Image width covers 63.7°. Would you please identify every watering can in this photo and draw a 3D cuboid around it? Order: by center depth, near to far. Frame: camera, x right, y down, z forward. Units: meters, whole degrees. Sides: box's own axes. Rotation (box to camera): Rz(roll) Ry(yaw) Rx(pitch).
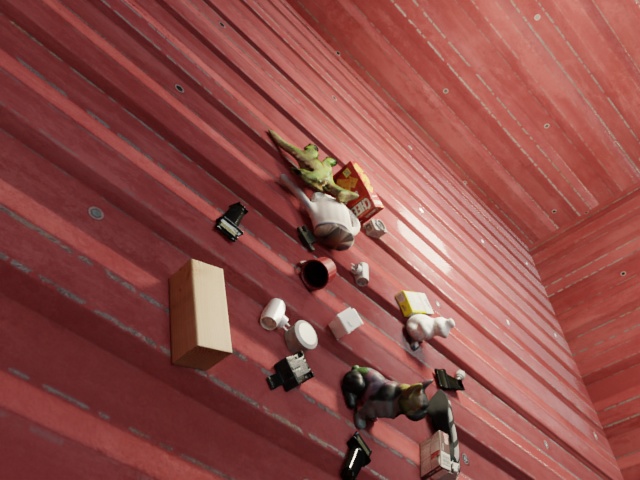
[{"bbox_3d":[0.005,-0.089,1.760,0.345,0.230,0.102,25,-54,-28],"label":"watering can"}]

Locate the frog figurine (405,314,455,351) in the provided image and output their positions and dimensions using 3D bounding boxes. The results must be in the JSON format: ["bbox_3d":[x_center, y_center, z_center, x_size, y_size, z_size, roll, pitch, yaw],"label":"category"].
[{"bbox_3d":[0.383,0.301,1.802,0.157,0.124,0.137,-38,-25,27],"label":"frog figurine"}]

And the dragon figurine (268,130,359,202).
[{"bbox_3d":[-0.041,-0.258,1.821,0.410,0.121,0.246,33,17,-2],"label":"dragon figurine"}]
